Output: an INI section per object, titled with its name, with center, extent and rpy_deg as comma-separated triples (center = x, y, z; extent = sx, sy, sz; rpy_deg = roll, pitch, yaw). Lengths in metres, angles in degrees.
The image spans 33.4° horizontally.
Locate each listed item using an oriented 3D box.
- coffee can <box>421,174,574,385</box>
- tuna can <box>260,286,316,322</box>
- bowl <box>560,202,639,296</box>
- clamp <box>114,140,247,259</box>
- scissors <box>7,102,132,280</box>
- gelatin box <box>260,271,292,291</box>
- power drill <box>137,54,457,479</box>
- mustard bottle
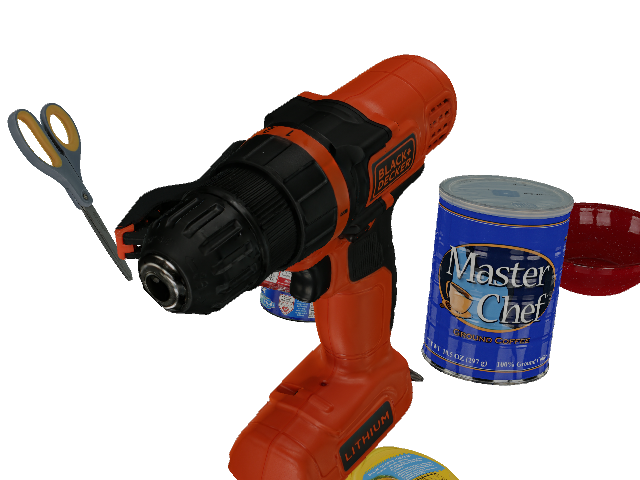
[coffee can]
center = 0.137, 0.028, 0.838
extent = 0.103, 0.140, 0.103
rpy_deg = 4, 17, -1
[tuna can]
center = -0.021, 0.056, 1.135
extent = 0.086, 0.034, 0.086
rpy_deg = 7, 18, -3
[bowl]
center = 0.297, 0.015, 1.163
extent = 0.162, 0.055, 0.162
rpy_deg = -1, 27, 0
[clamp]
center = -0.102, -0.034, 0.923
extent = 0.171, 0.039, 0.120
rpy_deg = -16, 39, -21
[scissors]
center = -0.241, -0.059, 1.089
extent = 0.016, 0.201, 0.096
rpy_deg = -24, 27, 27
[gelatin box]
center = -0.054, 0.012, 0.696
extent = 0.073, 0.030, 0.089
rpy_deg = 10, -5, 24
[power drill]
center = -0.005, 0.029, 0.467
extent = 0.057, 0.188, 0.184
rpy_deg = 25, 42, 28
[mustard bottle]
center = 0.081, 0.229, 0.936
extent = 0.096, 0.058, 0.192
rpy_deg = -19, 27, -32
